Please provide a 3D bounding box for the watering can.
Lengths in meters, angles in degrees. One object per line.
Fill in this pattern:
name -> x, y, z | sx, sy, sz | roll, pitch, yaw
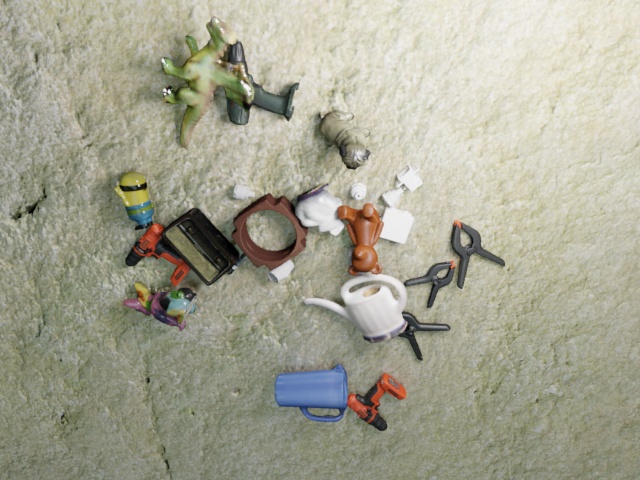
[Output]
watering can -> 0.129, 0.223, 1.635 | 0.344, 0.222, 0.106 | -20, 14, 30

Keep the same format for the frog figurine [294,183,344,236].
frog figurine -> 0.005, -0.077, 1.533 | 0.138, 0.159, 0.123 | -28, 6, -7

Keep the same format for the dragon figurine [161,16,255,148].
dragon figurine -> -0.292, -0.405, 1.397 | 0.244, 0.400, 0.124 | 21, 41, 18
